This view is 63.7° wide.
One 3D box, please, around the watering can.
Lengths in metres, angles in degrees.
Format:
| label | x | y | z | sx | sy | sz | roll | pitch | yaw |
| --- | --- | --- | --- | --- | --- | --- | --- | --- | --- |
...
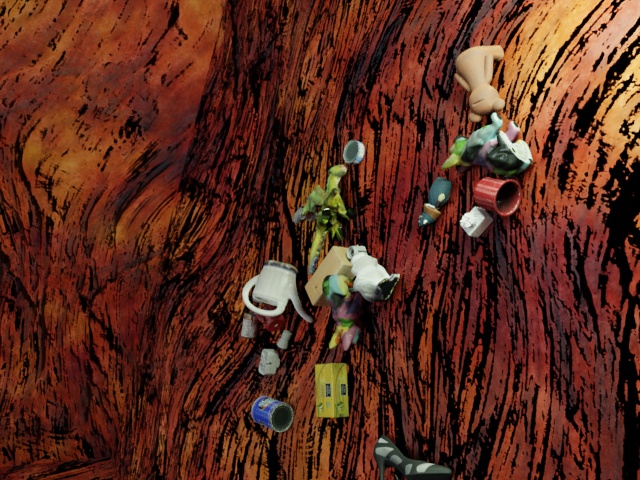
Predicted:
| label | x | y | z | sx | sy | sz | roll | pitch | yaw |
| --- | --- | --- | --- | --- | --- | --- | --- | --- | --- |
| watering can | -0.146 | 0.197 | 2.008 | 0.348 | 0.228 | 0.102 | 10 | -21 | 28 |

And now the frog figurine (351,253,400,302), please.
| label | x | y | z | sx | sy | sz | roll | pitch | yaw |
| --- | --- | --- | --- | --- | --- | --- | --- | --- | --- |
| frog figurine | 0.150 | 0.116 | 1.594 | 0.161 | 0.120 | 0.139 | 28 | 44 | 35 |

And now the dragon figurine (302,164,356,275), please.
| label | x | y | z | sx | sy | sz | roll | pitch | yaw |
| --- | --- | --- | --- | --- | --- | --- | --- | --- | --- |
| dragon figurine | 0.006 | -0.094 | 1.877 | 0.121 | 0.409 | 0.245 | 26 | 5 | -29 |
